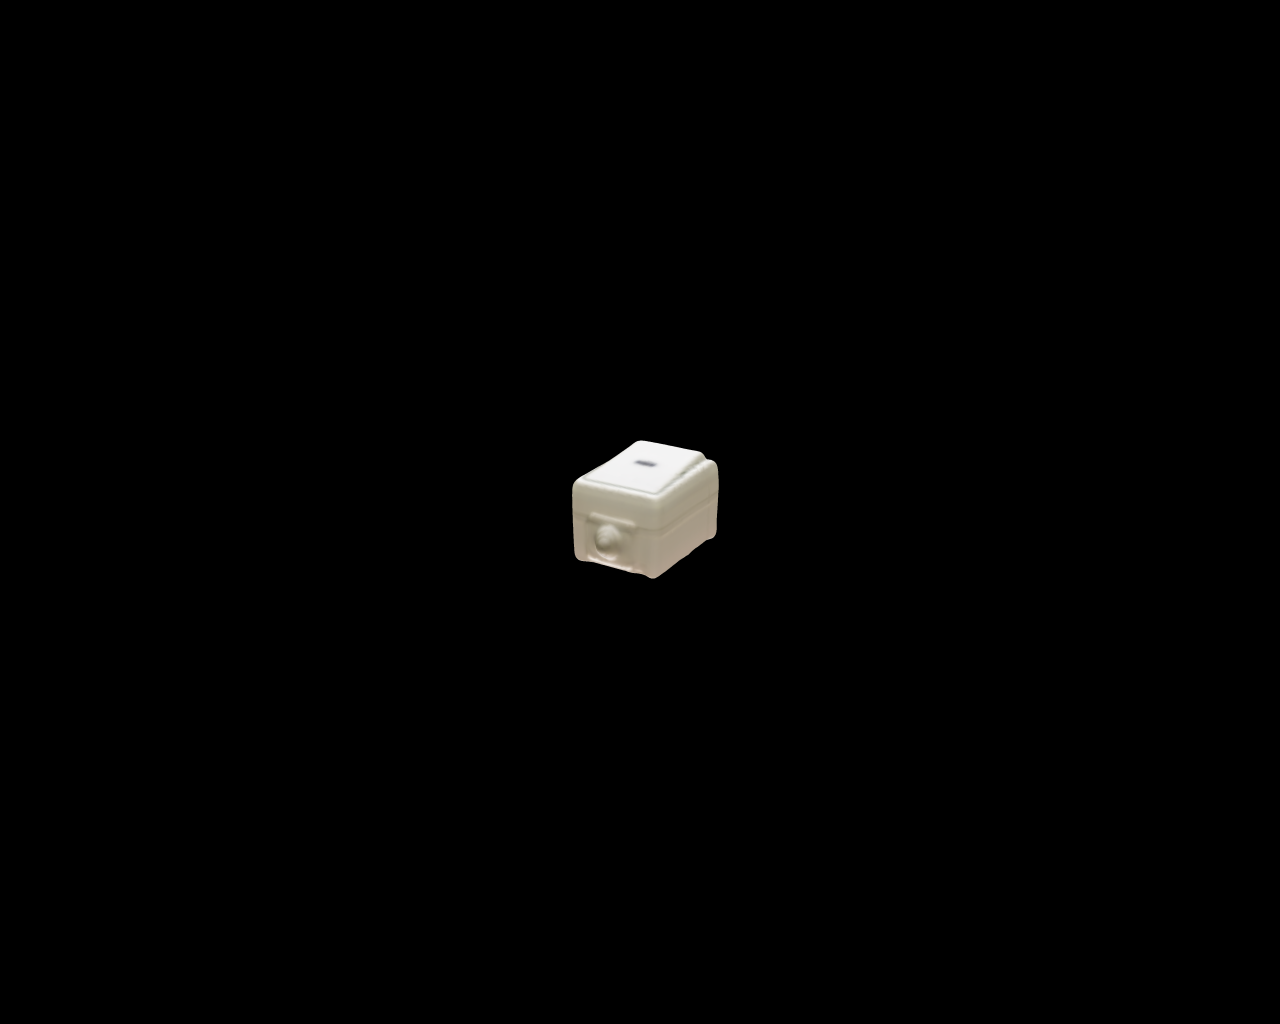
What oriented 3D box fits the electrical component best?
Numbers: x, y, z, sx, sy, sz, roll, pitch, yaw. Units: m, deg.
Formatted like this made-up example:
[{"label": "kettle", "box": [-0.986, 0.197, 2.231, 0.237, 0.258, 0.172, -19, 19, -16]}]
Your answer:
[{"label": "electrical component", "box": [0.001, -0.003, 0.650, 0.062, 0.061, 0.096, 13, 26, 29]}]
